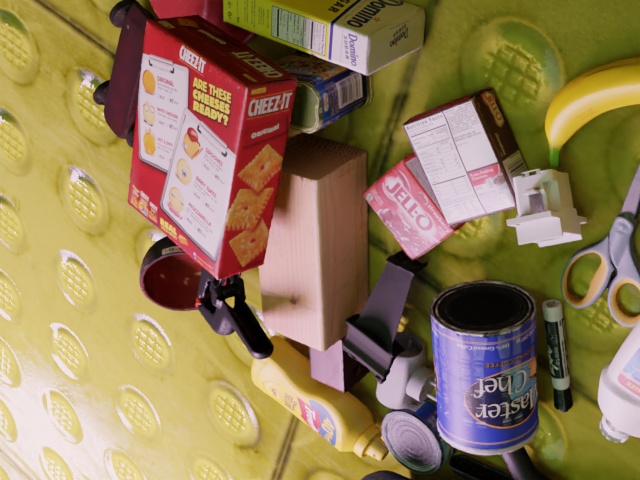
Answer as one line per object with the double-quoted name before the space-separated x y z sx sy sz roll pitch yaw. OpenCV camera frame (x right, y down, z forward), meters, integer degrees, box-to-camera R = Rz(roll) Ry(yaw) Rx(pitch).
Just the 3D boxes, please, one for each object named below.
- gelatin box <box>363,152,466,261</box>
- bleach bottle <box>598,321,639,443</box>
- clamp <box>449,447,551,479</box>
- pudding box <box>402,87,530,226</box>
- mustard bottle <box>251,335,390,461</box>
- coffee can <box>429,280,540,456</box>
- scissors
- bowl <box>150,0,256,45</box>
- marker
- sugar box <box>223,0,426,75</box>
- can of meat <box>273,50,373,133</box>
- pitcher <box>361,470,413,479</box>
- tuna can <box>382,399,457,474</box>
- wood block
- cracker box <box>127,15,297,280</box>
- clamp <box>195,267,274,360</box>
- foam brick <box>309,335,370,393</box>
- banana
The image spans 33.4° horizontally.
"gelatin box" 0.094 -0.033 1.073 0.089 0.030 0.073 54 138 3
"bleach bottle" 0.318 0.104 0.924 0.103 0.068 0.251 39 138 17
"clamp" 0.215 0.270 1.139 0.171 0.039 0.120 50 149 5
"pudding box" 0.139 -0.076 0.999 0.090 0.039 0.113 -15 101 47
"mustard bottle" 0.004 0.198 1.277 0.192 0.058 0.096 36 149 21
"coffee can" 0.163 0.125 1.050 0.103 0.102 0.140 15 124 37
"scissors" 0.279 0.003 0.932 0.096 0.016 0.202 42 136 14
"bowl" -0.133 -0.270 1.126 0.162 0.055 0.162 23 128 33
"marker" 0.232 0.115 1.042 0.020 0.020 0.121 9 120 40
"sugar box" 0.002 -0.212 1.005 0.176 0.093 0.048 23 129 31
"can of meat" -0.013 -0.150 1.063 0.102 0.083 0.057 17 125 35
"pitcher" 0.148 0.342 1.167 0.243 0.148 0.145 2 106 50
"tuna can" 0.112 0.222 1.209 0.086 0.033 0.086 24 129 32
"wood block" -0.008 0.002 1.148 0.091 0.090 0.206 20 126 33
"cracker box" -0.112 -0.094 1.065 0.164 0.071 0.214 37 129 35
"clamp" -0.105 0.049 1.213 0.210 0.036 0.164 174 89 -69
"foam brick" 0.022 0.123 1.221 0.051 0.052 0.078 20 128 34
"banana" 0.254 -0.116 0.870 0.198 0.037 0.069 -17 118 50
